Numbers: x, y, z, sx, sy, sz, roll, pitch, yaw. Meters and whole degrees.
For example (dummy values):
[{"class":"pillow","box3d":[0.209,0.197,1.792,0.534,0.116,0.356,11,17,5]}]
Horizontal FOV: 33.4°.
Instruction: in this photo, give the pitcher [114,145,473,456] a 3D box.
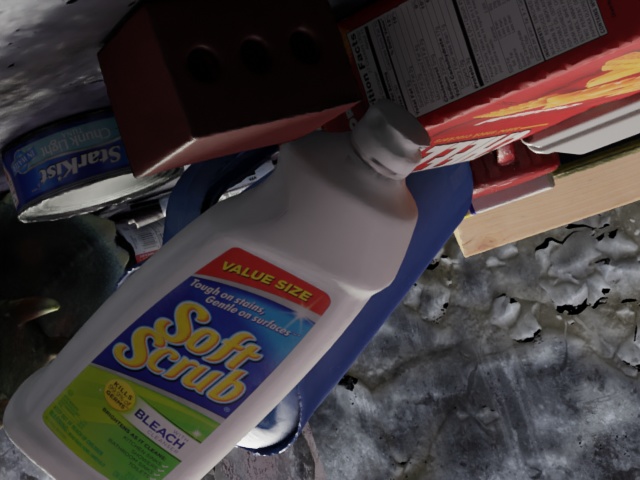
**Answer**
[{"class":"pitcher","box3d":[-0.004,0.001,0.658,0.242,0.145,0.149,-44,178,-42]}]

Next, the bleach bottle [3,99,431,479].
[{"class":"bleach bottle","box3d":[-0.045,0.029,0.499,0.251,0.102,0.068,-49,-178,27]}]

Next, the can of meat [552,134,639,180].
[{"class":"can of meat","box3d":[0.212,-0.101,0.853,0.102,0.084,0.057,-19,177,8]}]

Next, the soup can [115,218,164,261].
[{"class":"soup can","box3d":[-0.133,0.009,0.906,0.102,0.068,0.069,-15,176,-38]}]

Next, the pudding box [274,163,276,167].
[{"class":"pudding box","box3d":[-0.037,-0.040,0.905,0.090,0.039,0.113,-20,178,13]}]

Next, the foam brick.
[{"class":"foam brick","box3d":[-0.035,-0.062,0.404,0.078,0.053,0.051,-18,177,-33]}]

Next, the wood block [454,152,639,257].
[{"class":"wood block","box3d":[0.207,-0.074,0.947,0.206,0.090,0.091,-19,133,3]}]

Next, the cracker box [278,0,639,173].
[{"class":"cracker box","box3d":[0.102,-0.090,0.504,0.214,0.072,0.163,-21,174,43]}]

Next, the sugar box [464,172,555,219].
[{"class":"sugar box","box3d":[0.087,-0.055,0.842,0.176,0.093,0.048,-19,178,17]}]

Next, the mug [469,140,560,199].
[{"class":"mug","box3d":[0.119,-0.077,0.744,0.093,0.081,0.117,-18,177,0]}]

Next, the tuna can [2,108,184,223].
[{"class":"tuna can","box3d":[-0.114,-0.038,0.534,0.086,0.034,0.086,-18,177,-1]}]

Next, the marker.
[{"class":"marker","box3d":[-0.092,-0.035,0.829,0.121,0.020,0.020,-18,177,-3]}]
